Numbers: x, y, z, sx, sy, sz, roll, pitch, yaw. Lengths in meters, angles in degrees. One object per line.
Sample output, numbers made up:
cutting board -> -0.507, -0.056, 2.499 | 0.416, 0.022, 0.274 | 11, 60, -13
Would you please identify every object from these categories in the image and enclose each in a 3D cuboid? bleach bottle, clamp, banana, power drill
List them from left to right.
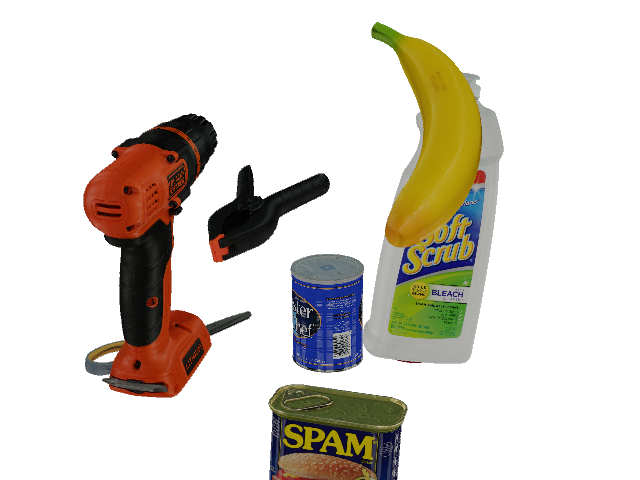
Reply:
power drill -> -0.119, 0.008, 0.805 | 0.057, 0.188, 0.184 | 5, 23, 14
clamp -> -0.065, -0.034, 1.211 | 0.120, 0.039, 0.171 | -2, 36, 26
banana -> 0.070, -0.067, 0.682 | 0.069, 0.198, 0.037 | 1, -42, -2
bleach bottle -> 0.099, -0.020, 0.927 | 0.102, 0.251, 0.068 | 5, 19, 0

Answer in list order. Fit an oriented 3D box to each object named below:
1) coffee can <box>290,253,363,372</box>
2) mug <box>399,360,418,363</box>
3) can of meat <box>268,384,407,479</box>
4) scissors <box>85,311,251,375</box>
coffee can -> 0.010, 0.102, 1.513 | 0.103, 0.140, 0.103 | -1, 20, 0
mug -> 0.121, 0.092, 1.266 | 0.117, 0.081, 0.093 | 0, 23, -8
can of meat -> 0.011, 0.162, 0.808 | 0.102, 0.084, 0.057 | 7, 15, 12
scissors -> -0.144, 0.117, 1.121 | 0.201, 0.016, 0.096 | -11, 31, -27
